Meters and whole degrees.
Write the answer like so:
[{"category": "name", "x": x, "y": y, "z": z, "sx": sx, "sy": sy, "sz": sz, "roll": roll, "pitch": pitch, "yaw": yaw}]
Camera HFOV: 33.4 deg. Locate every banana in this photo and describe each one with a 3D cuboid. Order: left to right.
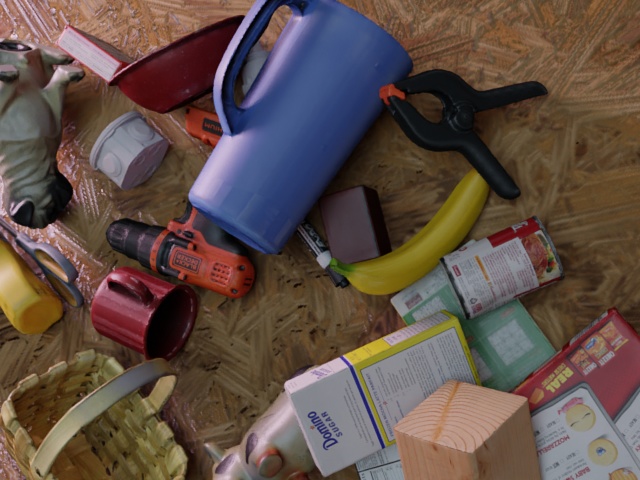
[{"category": "banana", "x": 0.102, "y": 0.000, "z": 1.057, "sx": 0.197, "sy": 0.069, "sz": 0.037, "roll": -34, "pitch": 42, "yaw": -17}]

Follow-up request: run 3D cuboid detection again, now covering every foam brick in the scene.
[{"category": "foam brick", "x": 0.037, "y": -0.011, "z": 1.100, "sx": 0.051, "sy": 0.053, "sz": 0.078, "roll": -16, "pitch": 80, "yaw": 18}]

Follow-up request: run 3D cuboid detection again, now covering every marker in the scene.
[{"category": "marker", "x": -0.007, "y": 0.001, "z": 1.132, "sx": 0.020, "sy": 0.020, "sz": 0.121, "roll": -40, "pitch": 75, "yaw": 13}]

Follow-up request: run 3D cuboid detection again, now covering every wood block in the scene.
[{"category": "wood block", "x": 0.144, "y": 0.245, "z": 0.970, "sx": 0.090, "sy": 0.090, "sz": 0.206, "roll": 9, "pitch": 121, "yaw": 44}]

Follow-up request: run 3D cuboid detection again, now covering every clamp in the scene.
[{"category": "clamp", "x": 0.138, "y": -0.107, "z": 1.035, "sx": 0.171, "sy": 0.039, "sz": 0.120, "roll": 8, "pitch": 82, "yaw": -15}]

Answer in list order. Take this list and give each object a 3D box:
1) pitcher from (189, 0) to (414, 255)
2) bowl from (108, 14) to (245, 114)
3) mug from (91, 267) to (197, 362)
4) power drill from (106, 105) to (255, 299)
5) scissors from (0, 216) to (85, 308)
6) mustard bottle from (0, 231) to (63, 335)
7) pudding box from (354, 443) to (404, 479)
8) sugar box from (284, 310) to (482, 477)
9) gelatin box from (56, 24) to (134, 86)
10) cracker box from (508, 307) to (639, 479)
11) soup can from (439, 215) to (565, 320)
[{"category": "pitcher", "x": -0.031, "y": -0.117, "z": 1.054, "sx": 0.149, "sy": 0.145, "sz": 0.243, "roll": 31, "pitch": 84, "yaw": 13}, {"category": "bowl", "x": -0.139, "y": -0.177, "z": 1.125, "sx": 0.162, "sy": 0.162, "sz": 0.055, "roll": -25, "pitch": 96, "yaw": 17}, {"category": "mug", "x": -0.195, "y": 0.072, "z": 1.149, "sx": 0.082, "sy": 0.117, "sz": 0.093, "roll": 21, "pitch": 64, "yaw": 24}, {"category": "power drill", "x": -0.135, "y": -0.047, "z": 1.163, "sx": 0.185, "sy": 0.057, "sz": 0.188, "roll": 19, "pitch": 95, "yaw": 20}, {"category": "scissors", "x": -0.332, "y": 0.020, "z": 1.242, "sx": 0.016, "sy": 0.096, "sz": 0.202, "roll": -38, "pitch": 39, "yaw": -26}, {"category": "mustard bottle", "x": -0.375, "y": 0.020, "z": 1.222, "sx": 0.058, "sy": 0.096, "sz": 0.192, "roll": -41, "pitch": 74, "yaw": -7}, {"category": "pudding box", "x": 0.092, "y": 0.224, "z": 1.075, "sx": 0.114, "sy": 0.039, "sz": 0.090, "roll": -21, "pitch": 83, "yaw": 20}, {"category": "sugar box", "x": 0.062, "y": 0.145, "z": 1.019, "sx": 0.176, "sy": 0.048, "sz": 0.093, "roll": -22, "pitch": 102, "yaw": -6}, {"category": "gelatin box", "x": -0.242, "y": -0.202, "z": 1.199, "sx": 0.089, "sy": 0.073, "sz": 0.030, "roll": 35, "pitch": 99, "yaw": 18}, {"category": "cracker box", "x": 0.281, "y": 0.193, "z": 0.983, "sx": 0.164, "sy": 0.072, "sz": 0.214, "roll": -43, "pitch": 80, "yaw": 13}, {"category": "soup can", "x": 0.174, "y": 0.028, "z": 1.029, "sx": 0.102, "sy": 0.068, "sz": 0.068, "roll": -24, "pitch": 79, "yaw": 3}]
